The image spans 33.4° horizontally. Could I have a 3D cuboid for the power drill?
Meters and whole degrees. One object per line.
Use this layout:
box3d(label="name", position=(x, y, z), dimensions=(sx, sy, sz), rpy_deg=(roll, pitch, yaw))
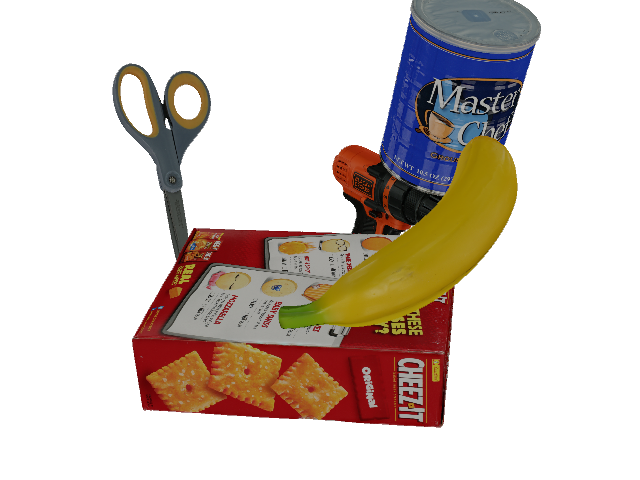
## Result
box3d(label="power drill", position=(0.072, 0.012, 1.076), dimensions=(0.057, 0.188, 0.185), rpy_deg=(-8, 26, -31))

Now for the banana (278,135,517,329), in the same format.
box3d(label="banana", position=(0.062, -0.008, 0.568), dimensions=(0.070, 0.037, 0.197), rpy_deg=(19, 41, 34))

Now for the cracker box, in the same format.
box3d(label="cracker box", position=(-0.011, 0.060, 0.788), dimensions=(0.214, 0.072, 0.164), rpy_deg=(2, 29, 9))

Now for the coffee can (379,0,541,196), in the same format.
box3d(label="coffee can", position=(0.111, -0.121, 0.871), dimensions=(0.102, 0.140, 0.103), rpy_deg=(7, 37, -5))

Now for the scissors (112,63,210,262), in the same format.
box3d(label="scissors", position=(-0.117, -0.064, 0.931), dimensions=(0.096, 0.202, 0.016), rpy_deg=(-24, -1, -29))
